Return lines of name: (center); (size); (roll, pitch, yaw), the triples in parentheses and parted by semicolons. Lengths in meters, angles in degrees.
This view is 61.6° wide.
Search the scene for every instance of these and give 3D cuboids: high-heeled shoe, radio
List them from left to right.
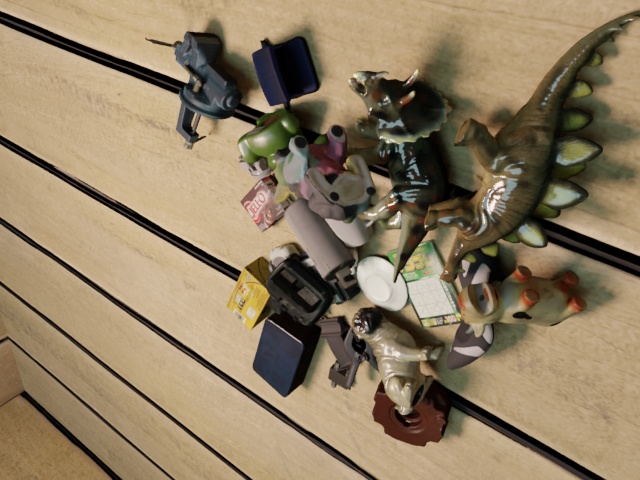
radio: (-0.092, 0.287, 1.383); (0.131, 0.073, 0.229); (35, 130, 20)
high-heeled shoe: (0.254, 0.126, 0.979); (0.145, 0.086, 0.248); (28, 114, -2)

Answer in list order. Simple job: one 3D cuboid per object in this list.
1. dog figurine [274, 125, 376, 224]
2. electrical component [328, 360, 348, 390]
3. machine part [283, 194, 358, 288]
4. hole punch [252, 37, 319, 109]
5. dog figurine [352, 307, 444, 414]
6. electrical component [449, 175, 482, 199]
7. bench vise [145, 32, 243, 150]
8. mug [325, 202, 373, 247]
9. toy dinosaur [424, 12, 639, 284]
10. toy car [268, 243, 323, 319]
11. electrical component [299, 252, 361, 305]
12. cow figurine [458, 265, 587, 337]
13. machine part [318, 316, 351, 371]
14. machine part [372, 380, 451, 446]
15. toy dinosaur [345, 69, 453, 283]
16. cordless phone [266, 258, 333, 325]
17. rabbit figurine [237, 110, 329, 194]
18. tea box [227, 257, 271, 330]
dog figurine: (-0.010, -0.096, 0.929); (0.191, 0.108, 0.219); (60, 158, 6)
electrical component: (0.053, 0.338, 1.327); (0.063, 0.021, 0.093); (28, 129, 24)
machine part: (-0.002, -0.003, 1.106); (0.243, 0.079, 0.079); (58, 137, 20)
hole punch: (-0.081, -0.312, 1.017); (0.116, 0.092, 0.142); (-3, 116, 44)
dog figurine: (0.136, 0.246, 1.117); (0.191, 0.172, 0.121); (21, 170, 32)
electrical component: (0.265, -0.062, 0.908); (0.078, 0.045, 0.102); (35, 142, -20)
bench vise: (-0.266, -0.309, 1.148); (0.224, 0.129, 0.240); (39, 127, 15)
mug: (0.068, -0.044, 1.060); (0.110, 0.081, 0.107); (-15, 115, 38)
toy dinosaur: (0.291, -0.113, 0.792); (0.199, 0.105, 0.470); (21, 121, 5)
toy car: (-0.054, 0.104, 1.258); (0.074, 0.056, 0.201); (-17, 104, 37)
electrical component: (0.010, 0.079, 1.188); (0.115, 0.058, 0.134); (-20, 100, 42)
cow figurine: (0.313, 0.102, 0.875); (0.127, 0.195, 0.085); (118, 151, -48)
machine part: (0.046, 0.243, 1.267); (0.084, 0.039, 0.138); (-14, 103, 38)
machine part: (0.198, 0.375, 1.181); (0.180, 0.056, 0.179); (13, 124, 20)
toy dinosaur: (0.153, -0.109, 0.927); (0.192, 0.131, 0.404); (-3, 119, 41)
cordless phone: (-0.061, 0.140, 1.199); (0.147, 0.089, 0.184); (40, 144, 12)
rabbit figurine: (-0.049, -0.173, 1.076); (0.159, 0.121, 0.170); (-11, 125, 35)
tea box: (-0.162, 0.136, 1.354); (0.098, 0.068, 0.169); (43, 133, 11)
